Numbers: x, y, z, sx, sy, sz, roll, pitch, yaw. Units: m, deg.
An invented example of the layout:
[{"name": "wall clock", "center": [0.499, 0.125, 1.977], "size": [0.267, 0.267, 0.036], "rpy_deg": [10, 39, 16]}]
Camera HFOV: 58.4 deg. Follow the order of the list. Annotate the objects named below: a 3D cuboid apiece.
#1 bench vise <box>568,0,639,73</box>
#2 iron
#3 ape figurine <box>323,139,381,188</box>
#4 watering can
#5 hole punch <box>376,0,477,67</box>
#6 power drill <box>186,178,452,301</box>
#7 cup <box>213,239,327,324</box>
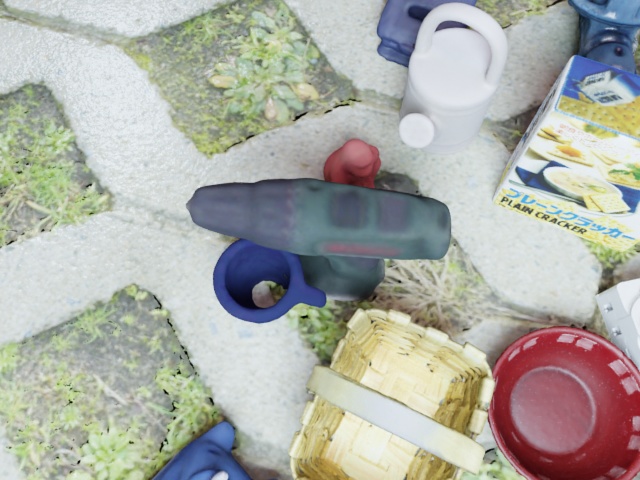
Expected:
[{"name": "bench vise", "center": [0.346, -0.254, 0.625], "size": [0.121, 0.220, 0.207], "rpy_deg": [-8, 72, 0]}, {"name": "iron", "center": [-0.155, 0.290, 0.512], "size": [0.118, 0.141, 0.258], "rpy_deg": [42, 78, 14]}, {"name": "ape figurine", "center": [0.040, -0.082, 0.649], "size": [0.076, 0.092, 0.078], "rpy_deg": [43, 79, 14]}, {"name": "watering can", "center": [0.143, -0.172, 0.621], "size": [0.101, 0.194, 0.173], "rpy_deg": [8, 73, 5]}, {"name": "hole punch", "center": [0.132, -0.271, 0.707], "size": [0.108, 0.091, 0.101], "rpy_deg": [22, 74, 9]}, {"name": "power drill", "center": [0.005, 0.002, 0.563], "size": [0.229, 0.208, 0.075], "rpy_deg": [0, 72, 3]}, {"name": "cup", "center": [-0.047, 0.053, 0.608], "size": [0.117, 0.095, 0.092], "rpy_deg": [17, 74, 8]}]
